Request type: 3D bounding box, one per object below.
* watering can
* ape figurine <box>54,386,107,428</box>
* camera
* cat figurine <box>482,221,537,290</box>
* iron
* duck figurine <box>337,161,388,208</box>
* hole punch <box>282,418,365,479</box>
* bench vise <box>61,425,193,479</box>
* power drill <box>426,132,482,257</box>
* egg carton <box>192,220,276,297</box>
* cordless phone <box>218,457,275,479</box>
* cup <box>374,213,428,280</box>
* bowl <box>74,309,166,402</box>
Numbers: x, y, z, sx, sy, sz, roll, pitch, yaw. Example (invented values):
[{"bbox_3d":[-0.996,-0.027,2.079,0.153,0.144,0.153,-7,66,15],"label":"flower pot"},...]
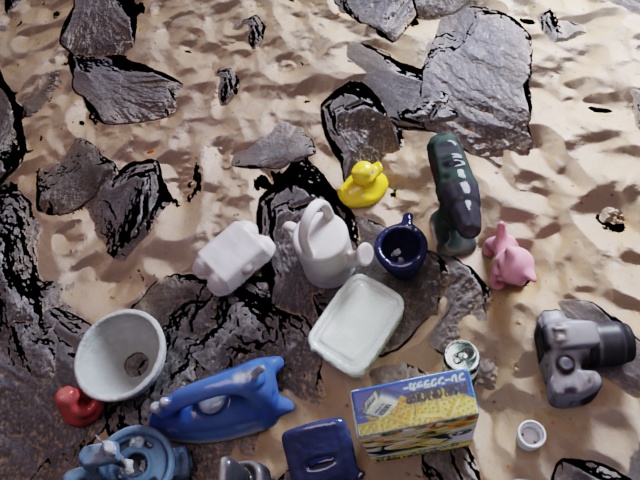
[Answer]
[{"bbox_3d":[0.010,0.002,1.000,0.172,0.194,0.101,1,61,12],"label":"watering can"},{"bbox_3d":[-0.420,0.280,0.987,0.077,0.092,0.076,28,70,24],"label":"ape figurine"},{"bbox_3d":[0.411,0.174,0.879,0.136,0.101,0.143,-5,60,8],"label":"camera"},{"bbox_3d":[0.321,0.029,0.969,0.067,0.118,0.127,-10,60,6],"label":"cat figurine"},{"bbox_3d":[-0.181,0.259,0.924,0.258,0.142,0.118,-18,59,1],"label":"iron"},{"bbox_3d":[0.081,-0.116,1.116,0.104,0.086,0.077,-25,59,-4],"label":"duck figurine"},{"bbox_3d":[0.005,0.333,0.875,0.108,0.091,0.101,-15,59,2],"label":"hole punch"},{"bbox_3d":[-0.316,0.355,0.850,0.207,0.220,0.121,-33,60,-8],"label":"bench vise"},{"bbox_3d":[0.232,-0.060,0.984,0.075,0.209,0.229,-11,59,5],"label":"power drill"},{"bbox_3d":[-0.162,0.035,1.088,0.150,0.069,0.107,-43,62,-13],"label":"egg carton"},{"bbox_3d":[-0.123,0.386,0.815,0.094,0.185,0.147,-6,60,8],"label":"cordless phone"},{"bbox_3d":[0.148,0.019,1.021,0.091,0.095,0.118,8,63,15],"label":"cup"},{"bbox_3d":[-0.342,0.213,1.020,0.167,0.075,0.167,-5,60,9],"label":"bowl"}]
